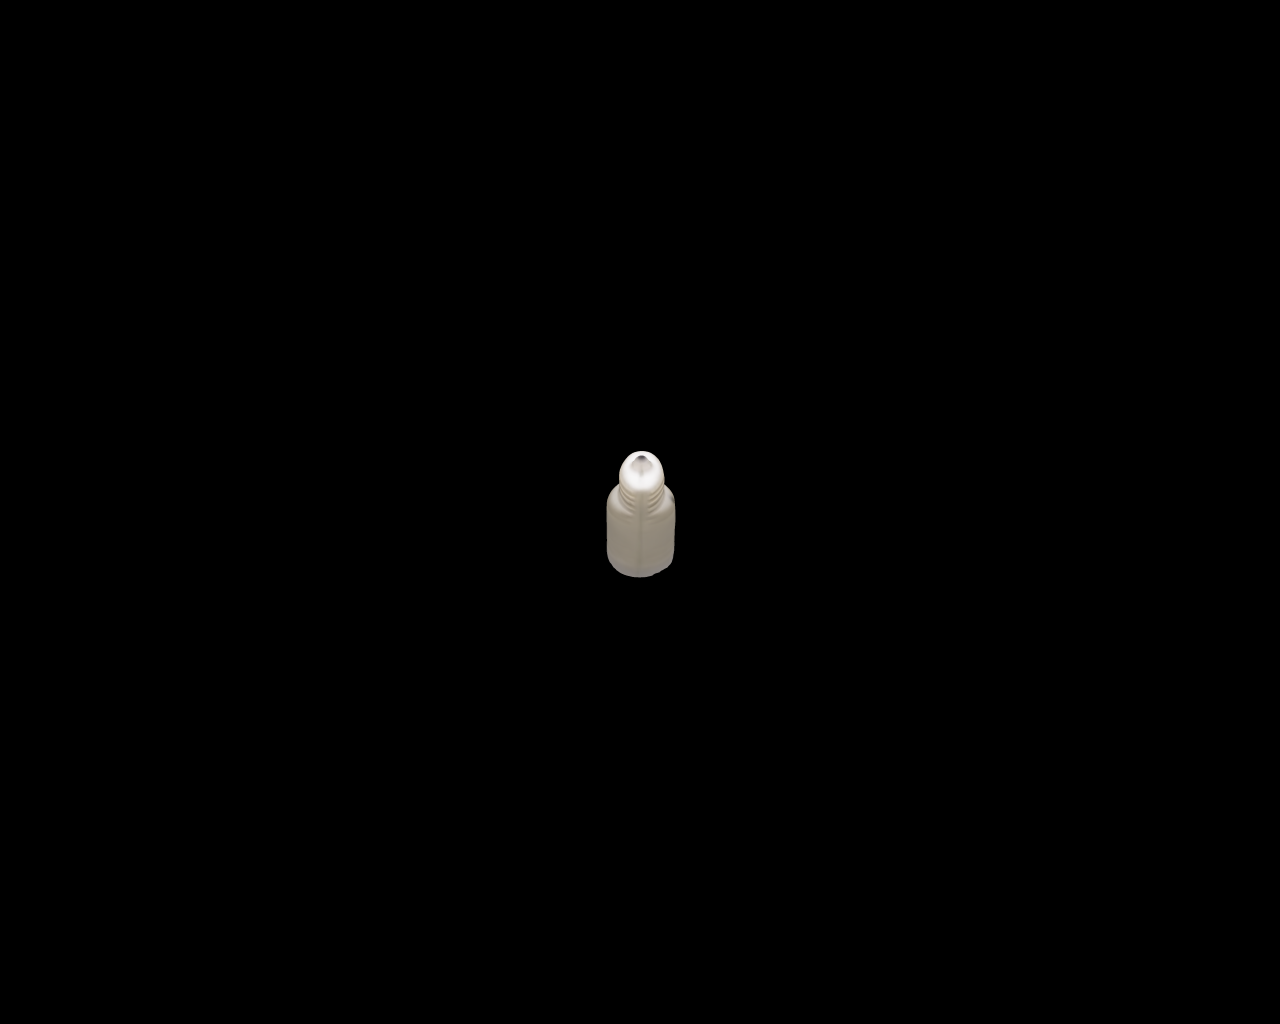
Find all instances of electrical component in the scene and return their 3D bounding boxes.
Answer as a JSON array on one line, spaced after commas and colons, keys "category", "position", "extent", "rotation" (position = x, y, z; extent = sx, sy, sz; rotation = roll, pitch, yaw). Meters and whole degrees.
[{"category": "electrical component", "position": [0.001, -0.003, 0.650], "extent": [0.043, 0.080, 0.043], "rotation": [0, 40, 0]}]
